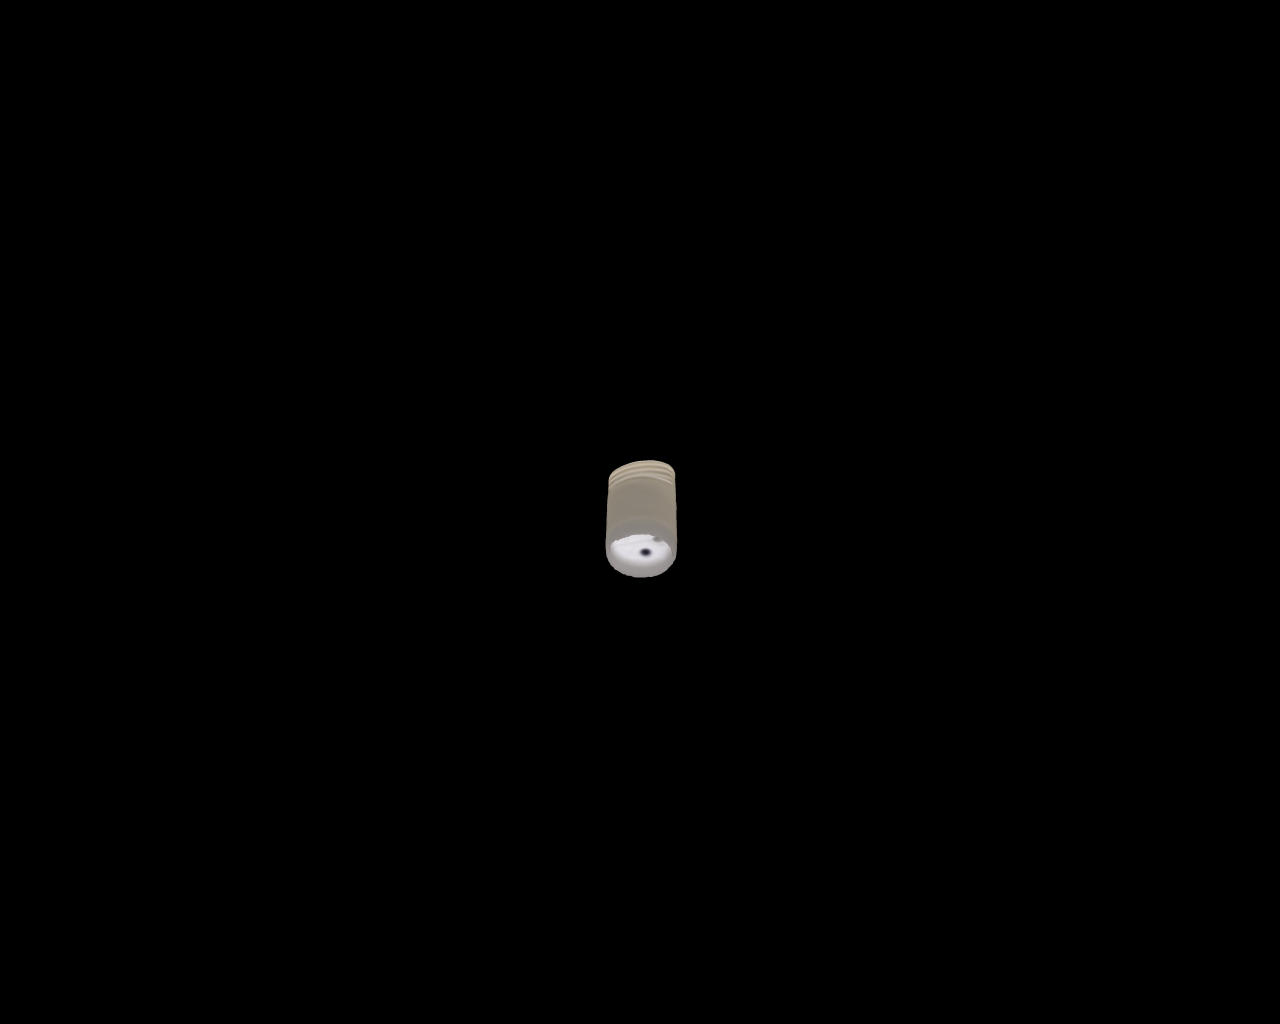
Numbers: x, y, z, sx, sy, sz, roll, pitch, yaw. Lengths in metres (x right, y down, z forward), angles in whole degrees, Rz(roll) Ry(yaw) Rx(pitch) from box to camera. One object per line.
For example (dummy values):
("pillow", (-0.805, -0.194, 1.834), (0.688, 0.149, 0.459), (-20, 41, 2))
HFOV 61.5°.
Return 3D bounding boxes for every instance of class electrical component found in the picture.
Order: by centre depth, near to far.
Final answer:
("electrical component", (0.001, -0.003, 0.650), (0.043, 0.081, 0.043), (0, -43, 0))
